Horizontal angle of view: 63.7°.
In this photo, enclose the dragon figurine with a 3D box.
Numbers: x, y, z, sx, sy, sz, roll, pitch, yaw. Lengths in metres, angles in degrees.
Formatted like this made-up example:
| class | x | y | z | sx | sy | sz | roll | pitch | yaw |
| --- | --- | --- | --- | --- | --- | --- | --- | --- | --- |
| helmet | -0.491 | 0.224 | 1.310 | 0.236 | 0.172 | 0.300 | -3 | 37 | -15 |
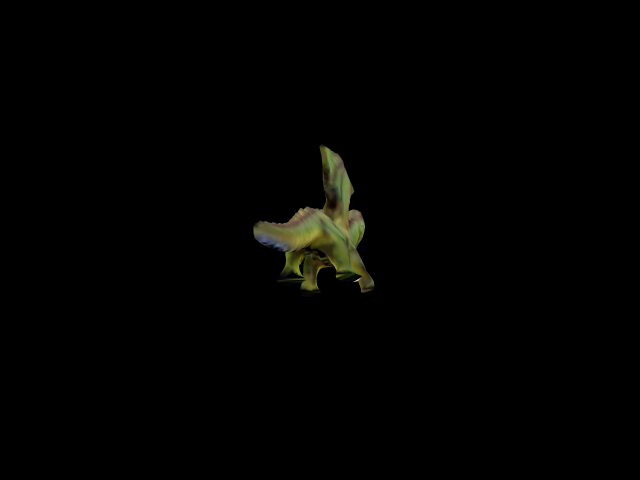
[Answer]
| class | x | y | z | sx | sy | sz | roll | pitch | yaw |
| --- | --- | --- | --- | --- | --- | --- | --- | --- | --- |
| dragon figurine | 0.003 | -0.043 | 0.850 | 0.122 | 0.247 | 0.404 | -8 | -24 | 18 |
